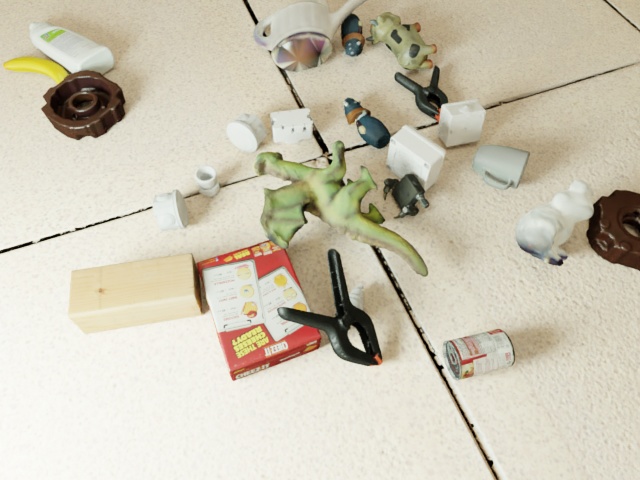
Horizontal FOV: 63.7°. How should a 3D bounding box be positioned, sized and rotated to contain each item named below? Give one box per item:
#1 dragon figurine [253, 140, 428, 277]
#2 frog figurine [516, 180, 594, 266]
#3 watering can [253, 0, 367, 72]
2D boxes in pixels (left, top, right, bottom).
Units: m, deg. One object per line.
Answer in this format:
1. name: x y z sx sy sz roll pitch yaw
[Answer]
1. dragon figurine: 0.003 -0.050 0.994 0.245 0.417 0.119 -24 -31 -20
2. frog figurine: 0.450 -0.043 0.990 0.137 0.158 0.124 1 16 -40
3. watering can: -0.007 -0.545 1.310 0.347 0.229 0.102 -11 -34 11
